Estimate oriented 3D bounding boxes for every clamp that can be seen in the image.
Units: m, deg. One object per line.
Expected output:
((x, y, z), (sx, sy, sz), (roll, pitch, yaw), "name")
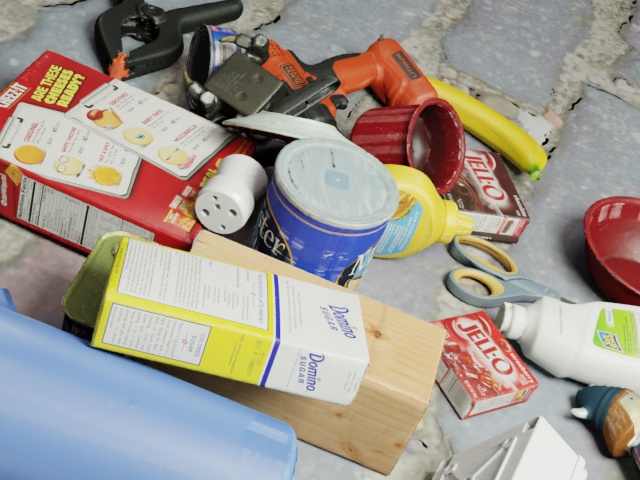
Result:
((-0.050, -0.092, 1.022), (0.171, 0.039, 0.120), (-13, 64, -5), "clamp")
((-0.173, -0.232, 1.145), (0.164, 0.036, 0.210), (16, 42, -7), "clamp")

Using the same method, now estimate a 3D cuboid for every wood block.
((-0.019, 0.085, 0.823), (0.206, 0.090, 0.090), (23, 39, 1), "wood block")

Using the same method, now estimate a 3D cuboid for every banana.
((0.181, -0.128, 1.177), (0.198, 0.037, 0.069), (40, 14, 26), "banana")

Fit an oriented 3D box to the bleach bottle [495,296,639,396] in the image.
((0.281, 0.097, 0.967), (0.250, 0.068, 0.102), (15, 40, -5), "bleach bottle")

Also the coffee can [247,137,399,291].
((-0.006, 0.001, 0.881), (0.102, 0.140, 0.103), (13, 41, -11), "coffee can")

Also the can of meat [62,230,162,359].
((-0.157, 0.058, 0.796), (0.057, 0.084, 0.102), (21, 40, -1), "can of meat")

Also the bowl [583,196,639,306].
((0.327, 0.029, 1.065), (0.162, 0.055, 0.162), (12, 41, -11), "bowl")

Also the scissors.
((0.202, 0.061, 1.006), (0.202, 0.016, 0.096), (34, 43, 14), "scissors")

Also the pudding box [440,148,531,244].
((0.153, -0.049, 1.087), (0.090, 0.039, 0.113), (6, 42, -18), "pudding box")

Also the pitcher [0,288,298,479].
((-0.145, 0.142, 0.683), (0.242, 0.149, 0.145), (21, 6, -7), "pitcher")

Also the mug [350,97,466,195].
((0.090, -0.094, 1.048), (0.082, 0.093, 0.117), (2, 24, 43), "mug")

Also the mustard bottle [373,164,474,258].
((0.049, -0.028, 0.972), (0.191, 0.096, 0.058), (10, 40, -14), "mustard bottle")

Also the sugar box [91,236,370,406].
((-0.058, 0.054, 0.719), (0.176, 0.048, 0.093), (17, 24, -11), "sugar box")

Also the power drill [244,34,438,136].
((0.032, -0.147, 1.127), (0.187, 0.057, 0.184), (-13, 59, -36), "power drill")

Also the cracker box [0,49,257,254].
((-0.183, -0.063, 0.928), (0.213, 0.072, 0.164), (23, 40, 3), "cracker box")

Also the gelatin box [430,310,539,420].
((0.132, 0.105, 0.915), (0.073, 0.030, 0.089), (-8, 49, -31), "gelatin box")

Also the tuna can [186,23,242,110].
((-0.107, -0.172, 1.071), (0.033, 0.086, 0.086), (4, 43, -23), "tuna can")
